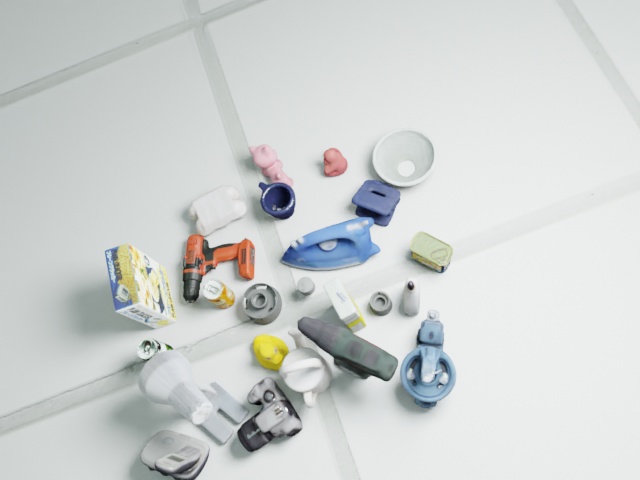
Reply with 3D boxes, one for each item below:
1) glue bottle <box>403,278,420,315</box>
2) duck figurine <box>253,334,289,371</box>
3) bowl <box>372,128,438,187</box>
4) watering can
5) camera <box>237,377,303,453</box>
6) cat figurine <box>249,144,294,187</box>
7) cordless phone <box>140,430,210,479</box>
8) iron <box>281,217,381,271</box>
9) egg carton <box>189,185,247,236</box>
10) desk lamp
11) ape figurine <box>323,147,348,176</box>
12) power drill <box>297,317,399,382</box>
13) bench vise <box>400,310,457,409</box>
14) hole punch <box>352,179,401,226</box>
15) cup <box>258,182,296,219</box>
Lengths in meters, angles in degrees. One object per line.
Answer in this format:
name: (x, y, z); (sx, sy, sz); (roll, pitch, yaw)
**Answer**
glue bottle: (0.212, 0.121, 1.322); (0.037, 0.173, 0.078); (2, 71, 11)
duck figurine: (-0.123, 0.266, 1.376); (0.104, 0.086, 0.077); (39, 81, 20)
bowl: (0.221, -0.202, 1.487); (0.167, 0.075, 0.167); (-3, 70, 9)
watering can: (-0.040, 0.287, 1.296); (0.101, 0.194, 0.172); (-34, 69, -3)
camera: (-0.132, 0.410, 1.319); (0.137, 0.101, 0.143); (-36, 69, -4)
cat figurine: (-0.133, -0.201, 1.525); (0.067, 0.118, 0.127); (-32, 69, -2)
cordless phone: (-0.343, 0.485, 1.284); (0.147, 0.185, 0.094); (10, 73, 13)
iron: (0.013, 0.005, 1.414); (0.258, 0.141, 0.118); (-14, 69, 5)
egg carton: (-0.274, -0.080, 1.533); (0.150, 0.069, 0.107); (-30, 69, -1)
desk lamp: (-0.287, 0.357, 1.304); (0.202, 0.214, 0.118); (34, 80, 19)
ape figurine: (0.033, -0.212, 1.513); (0.076, 0.092, 0.078); (27, 78, 18)
power drill: (0.066, 0.250, 1.283); (0.229, 0.209, 0.076); (23, 76, 17)
bench vise: (0.227, 0.254, 1.248); (0.121, 0.220, 0.207); (-12, 69, 6)
hole punch: (0.143, -0.105, 1.457); (0.108, 0.091, 0.101); (22, 76, 17)
cup: (-0.110, -0.100, 1.497); (0.117, 0.095, 0.092); (40, 82, 20)
